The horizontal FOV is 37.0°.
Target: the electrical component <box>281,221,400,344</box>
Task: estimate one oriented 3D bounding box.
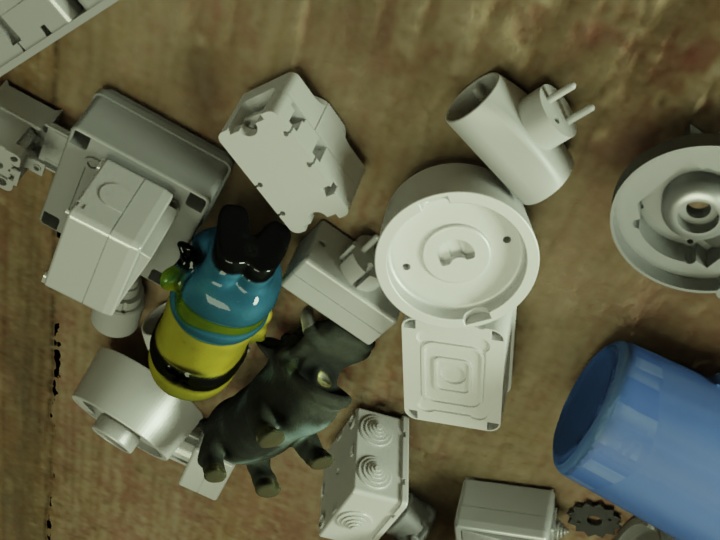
[{"bbox_3d":[0.000,0.000,0.785,0.083,0.047,0.076,35,133,-14],"label":"electrical component"}]

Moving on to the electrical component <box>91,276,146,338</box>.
[{"bbox_3d":[-0.195,0.021,0.878,0.040,0.040,0.078,24,134,-3],"label":"electrical component"}]

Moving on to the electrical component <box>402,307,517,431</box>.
[{"bbox_3d":[0.075,0.060,0.807,0.078,0.057,0.113,8,133,13],"label":"electrical component"}]

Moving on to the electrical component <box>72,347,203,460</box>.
[{"bbox_3d":[-0.197,0.122,0.927,0.108,0.060,0.108,29,160,12],"label":"electrical component"}]

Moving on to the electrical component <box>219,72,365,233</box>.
[{"bbox_3d":[-0.043,-0.080,0.720,0.050,0.055,0.089,-19,123,32],"label":"electrical component"}]

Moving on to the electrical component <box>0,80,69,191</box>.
[{"bbox_3d":[-0.253,-0.095,0.775,0.081,0.063,0.042,28,133,-7],"label":"electrical component"}]

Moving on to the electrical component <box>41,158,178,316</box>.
[{"bbox_3d":[-0.172,-0.016,0.739,0.061,0.061,0.096,27,134,-7],"label":"electrical component"}]

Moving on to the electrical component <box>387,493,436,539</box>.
[{"bbox_3d":[0.035,0.221,0.980,0.062,0.048,0.048,39,132,-8],"label":"electrical component"}]

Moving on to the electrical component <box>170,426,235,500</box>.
[{"bbox_3d":[-0.151,0.163,0.988,0.077,0.047,0.065,25,134,-4],"label":"electrical component"}]

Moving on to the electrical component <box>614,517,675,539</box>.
[{"bbox_3d":[0.253,0.268,0.907,0.060,0.108,0.108,20,135,-8],"label":"electrical component"}]

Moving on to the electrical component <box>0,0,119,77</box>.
[{"bbox_3d":[-0.158,-0.192,0.622,0.186,0.105,0.060,-20,122,33],"label":"electrical component"}]

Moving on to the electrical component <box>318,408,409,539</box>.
[{"bbox_3d":[0.002,0.176,0.913,0.048,0.099,0.099,17,136,-14],"label":"electrical component"}]

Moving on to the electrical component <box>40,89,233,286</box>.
[{"bbox_3d":[-0.164,-0.058,0.782,0.109,0.056,0.108,29,134,-8],"label":"electrical component"}]

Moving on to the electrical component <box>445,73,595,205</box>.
[{"bbox_3d":[0.107,-0.089,0.668,0.079,0.043,0.077,-29,117,37],"label":"electrical component"}]

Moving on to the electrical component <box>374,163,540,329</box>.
[{"bbox_3d":[0.065,-0.021,0.729,0.108,0.060,0.108,1,124,2],"label":"electrical component"}]

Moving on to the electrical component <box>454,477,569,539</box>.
[{"bbox_3d":[0.133,0.229,0.940,0.096,0.061,0.061,5,132,15],"label":"electrical component"}]

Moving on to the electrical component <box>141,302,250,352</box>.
[{"bbox_3d":[-0.129,0.064,0.891,0.079,0.044,0.077,-10,127,27],"label":"electrical component"}]
